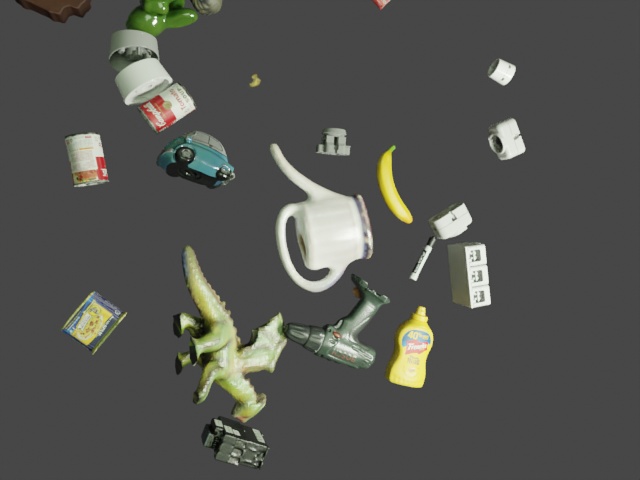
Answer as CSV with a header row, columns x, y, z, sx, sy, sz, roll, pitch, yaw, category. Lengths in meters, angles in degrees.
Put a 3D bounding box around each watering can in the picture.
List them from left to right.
x,y,z,sx,sy,sz,roll,pitch,yaw,category
0.004,-0.059,1.175,0.225,0.104,0.347,-10,93,-16,watering can

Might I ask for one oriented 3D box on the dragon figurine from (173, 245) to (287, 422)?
x,y,z,sx,sy,sz,roll,pitch,yaw,category
-0.188,0.213,1.143,0.243,0.122,0.409,-1,93,-33,dragon figurine
